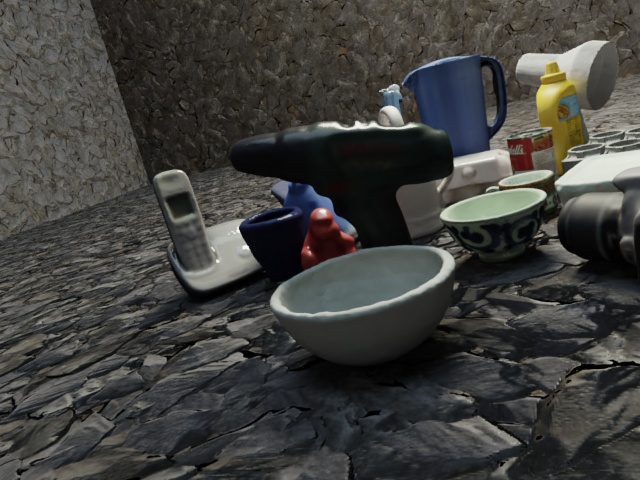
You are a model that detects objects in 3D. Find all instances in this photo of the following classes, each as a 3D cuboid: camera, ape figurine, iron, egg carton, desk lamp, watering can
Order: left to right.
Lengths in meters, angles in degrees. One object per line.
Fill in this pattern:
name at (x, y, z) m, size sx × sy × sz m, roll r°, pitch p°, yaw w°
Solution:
ape figurine at (0.007, 0.003, 0.766) m, size 0.078 × 0.092 × 0.076 m, roll -16°, pitch 14°, yaw -4°
iron at (0.026, -0.077, 0.964) m, size 0.118 × 0.141 × 0.259 m, roll -5°, pitch 16°, yaw 35°
watering can at (0.113, -0.102, 0.859) m, size 0.173 × 0.194 × 0.100 m, roll -21°, pitch 15°, yaw -25°
egg carton at (0.268, -0.111, 1.005) m, size 0.150 × 0.069 × 0.107 m, roll -8°, pitch 15°, yaw 24°
desk lamp at (0.463, -0.261, 1.097) m, size 0.118 × 0.214 × 0.202 m, roll -24°, pitch 17°, yaw -35°
camera at (0.309, -0.025, 0.543) m, size 0.143 × 0.101 × 0.136 m, roll -22°, pitch 15°, yaw -28°

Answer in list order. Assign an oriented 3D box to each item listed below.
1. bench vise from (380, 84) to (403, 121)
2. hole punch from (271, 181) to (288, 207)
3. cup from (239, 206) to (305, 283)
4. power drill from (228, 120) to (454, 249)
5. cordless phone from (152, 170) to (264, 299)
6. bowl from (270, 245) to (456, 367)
bench vise at (0.170, -0.211, 1.188) m, size 0.121 × 0.220 × 0.207 m, roll -12°, pitch 14°, yaw 9°
hole punch at (-0.029, -0.082, 1.153) m, size 0.109 × 0.091 × 0.100 m, roll -24°, pitch 16°, yaw -33°
cup at (-0.061, 0.007, 0.814) m, size 0.092 × 0.095 × 0.117 m, roll -16°, pitch 14°, yaw -7°
power drill at (0.035, -0.029, 0.613) m, size 0.229 × 0.208 × 0.075 m, roll -13°, pitch 14°, yaw 7°
cordless phone at (-0.158, -0.021, 0.835) m, size 0.148 × 0.185 × 0.093 m, roll -23°, pitch 16°, yaw -31°
bowl at (0.044, 0.065, 0.512) m, size 0.167 × 0.075 × 0.167 m, roll -14°, pitch 13°, yaw 4°
